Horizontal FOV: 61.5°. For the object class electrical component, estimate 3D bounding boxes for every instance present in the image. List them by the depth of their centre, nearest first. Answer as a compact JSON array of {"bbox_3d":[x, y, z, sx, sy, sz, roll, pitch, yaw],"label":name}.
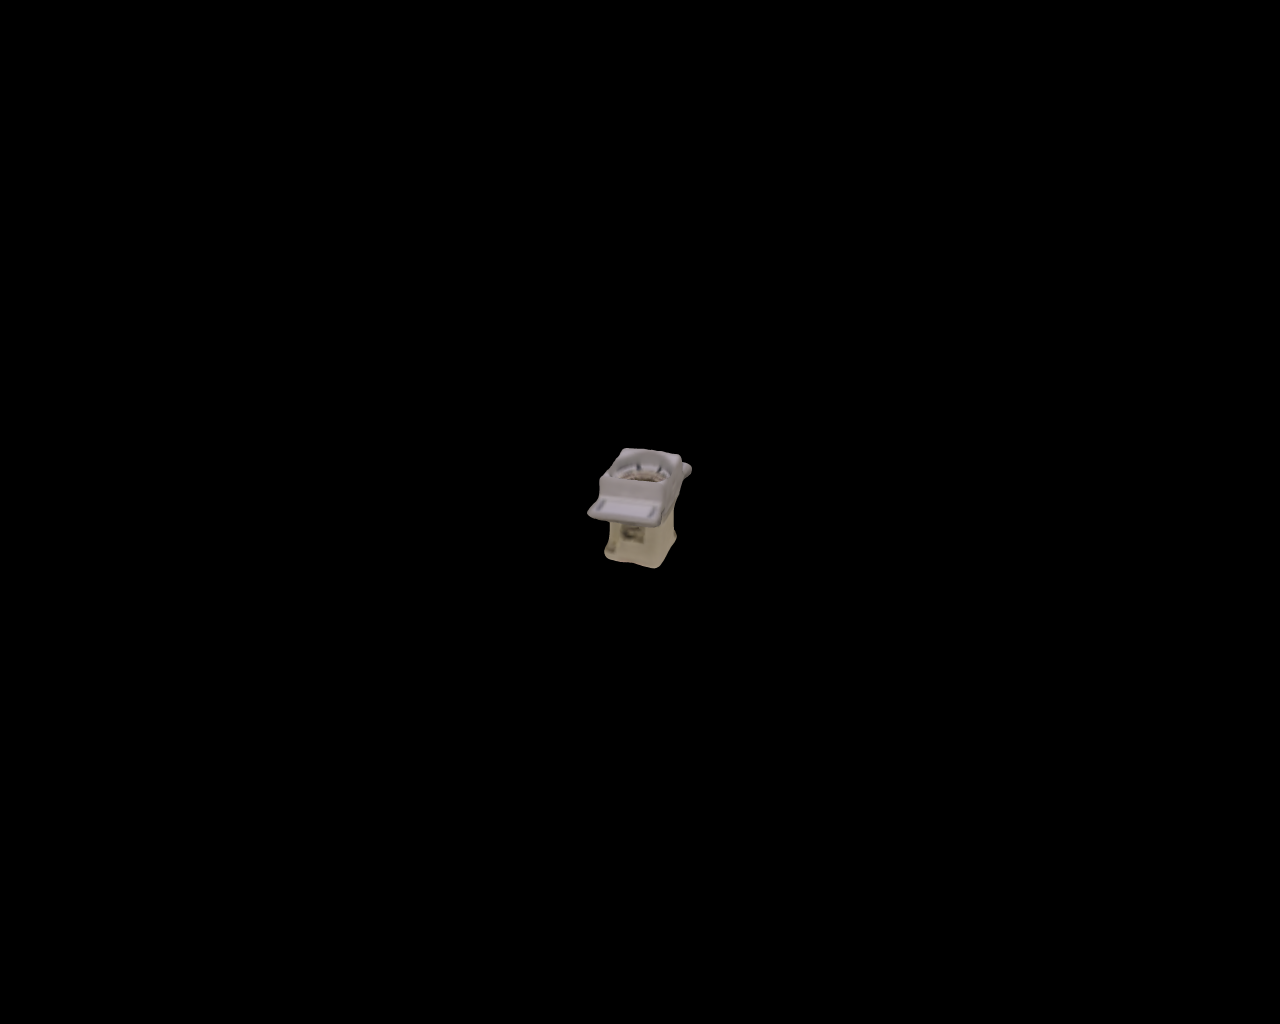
[{"bbox_3d":[0.001,-0.003,0.650,0.042,0.063,0.081,9,30,17],"label":"electrical component"}]
